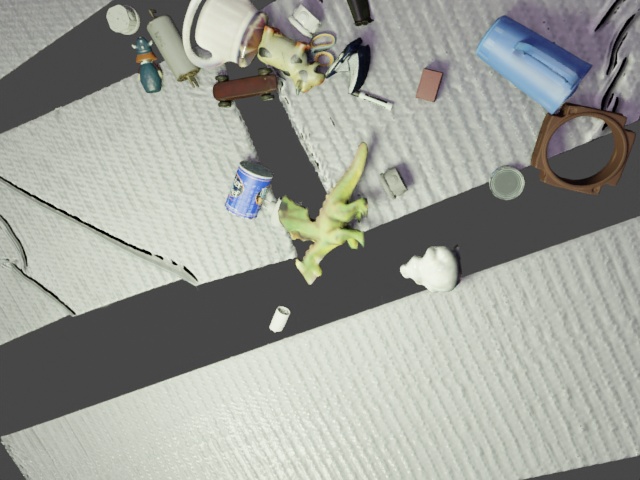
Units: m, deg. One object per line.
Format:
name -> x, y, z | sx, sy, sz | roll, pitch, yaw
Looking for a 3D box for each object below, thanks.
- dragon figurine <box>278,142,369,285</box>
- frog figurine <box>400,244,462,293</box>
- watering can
dragon figurine -> 0.004, -0.071, 1.416 | 0.243, 0.124, 0.404 | 1, 107, -1
frog figurine -> 0.303, 0.080, 1.414 | 0.159, 0.125, 0.134 | -2, 126, 3
watering can -> -0.237, -0.610, 1.366 | 0.225, 0.105, 0.343 | 28, 107, 4
